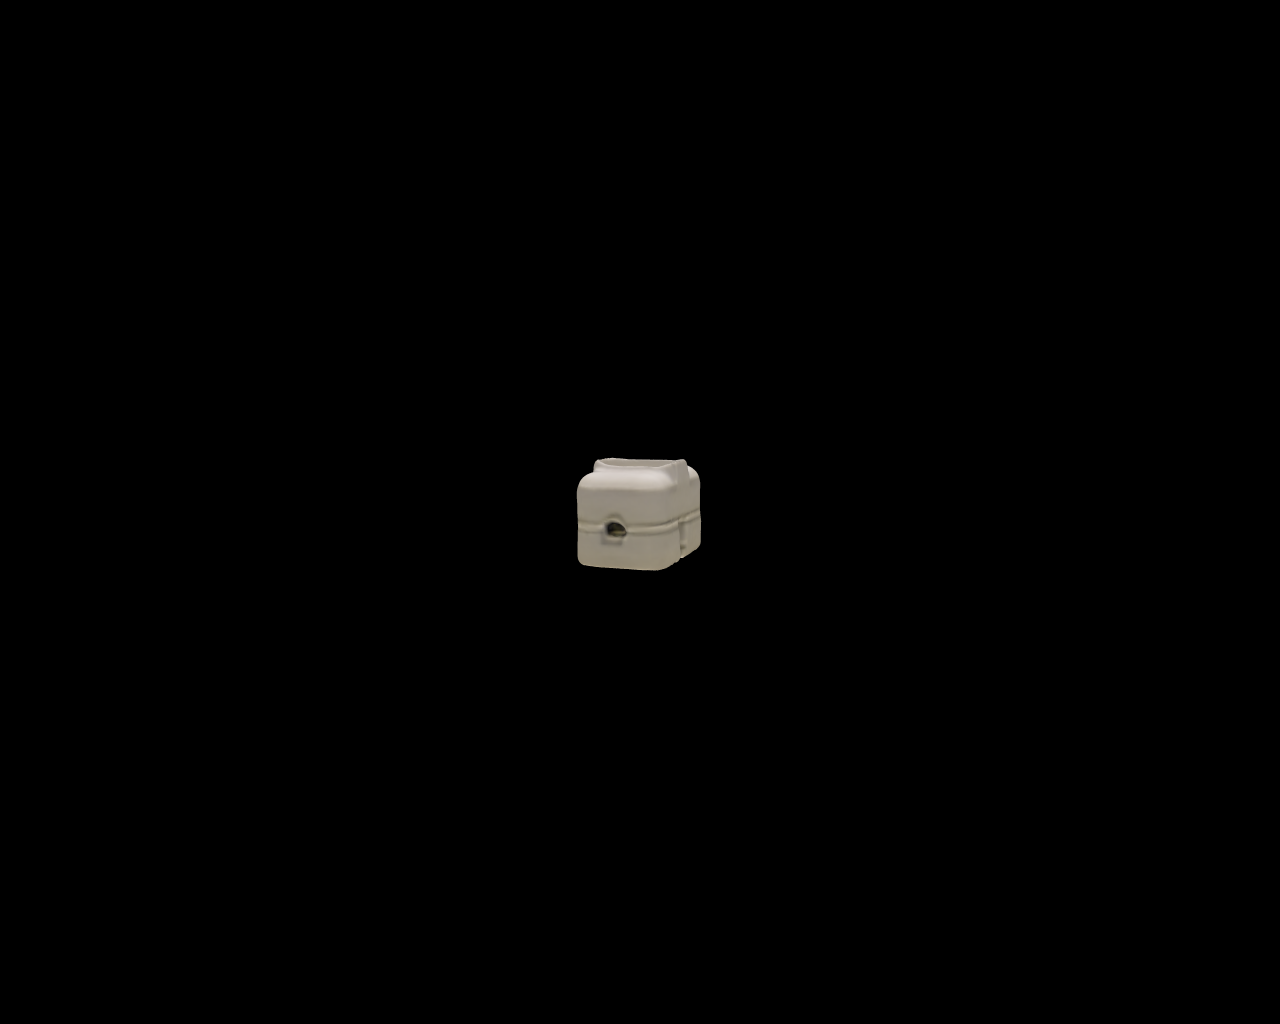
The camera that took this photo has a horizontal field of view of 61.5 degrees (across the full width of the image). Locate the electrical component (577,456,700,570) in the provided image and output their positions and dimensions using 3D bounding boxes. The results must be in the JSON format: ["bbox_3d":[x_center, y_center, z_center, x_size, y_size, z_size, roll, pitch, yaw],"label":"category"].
[{"bbox_3d":[0.001,-0.003,0.650,0.054,0.059,0.095,3,8,19],"label":"electrical component"}]
